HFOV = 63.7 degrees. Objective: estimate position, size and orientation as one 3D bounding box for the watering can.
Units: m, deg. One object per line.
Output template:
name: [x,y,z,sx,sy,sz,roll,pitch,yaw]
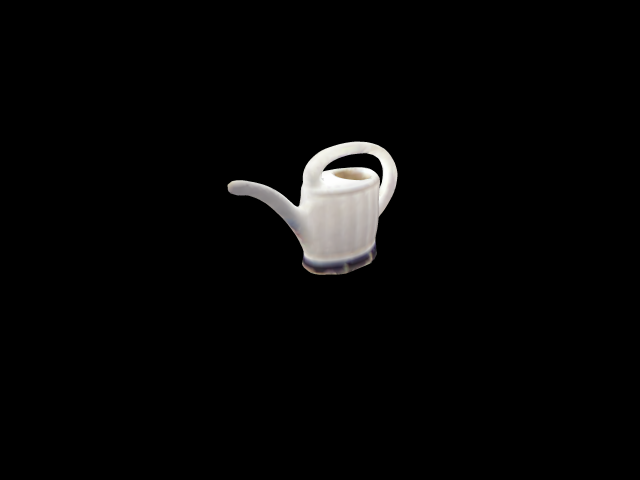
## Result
watering can: [0.003,-0.043,0.850,0.351,0.220,0.105,-19,29,-37]
